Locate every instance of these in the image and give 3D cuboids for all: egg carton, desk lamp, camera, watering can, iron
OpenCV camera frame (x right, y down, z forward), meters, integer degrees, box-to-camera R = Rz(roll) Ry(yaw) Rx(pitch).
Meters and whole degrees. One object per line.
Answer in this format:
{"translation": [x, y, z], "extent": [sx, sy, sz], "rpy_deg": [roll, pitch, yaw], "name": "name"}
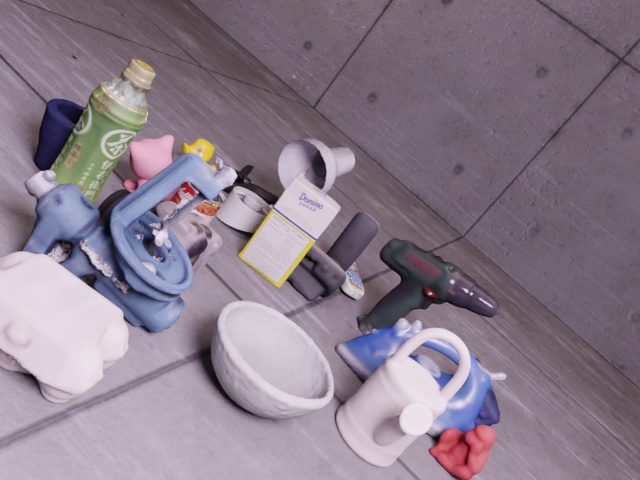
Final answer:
{"translation": [-0.253, 0.076, 0.523], "extent": [0.150, 0.069, 0.107], "rpy_deg": [37, 18, -5], "name": "egg carton"}
{"translation": [-0.023, -0.113, 1.210], "extent": [0.117, 0.213, 0.204], "rpy_deg": [44, 18, 16], "name": "desk lamp"}
{"translation": [-0.216, -0.013, 0.767], "extent": [0.137, 0.100, 0.143], "rpy_deg": [40, 18, 6], "name": "camera"}
{"translation": [0.118, 0.201, 0.746], "extent": [0.101, 0.194, 0.172], "rpy_deg": [31, 19, -22], "name": "watering can"}
{"translation": [0.168, 0.203, 0.927], "extent": [0.258, 0.141, 0.118], "rpy_deg": [36, 18, -7], "name": "iron"}

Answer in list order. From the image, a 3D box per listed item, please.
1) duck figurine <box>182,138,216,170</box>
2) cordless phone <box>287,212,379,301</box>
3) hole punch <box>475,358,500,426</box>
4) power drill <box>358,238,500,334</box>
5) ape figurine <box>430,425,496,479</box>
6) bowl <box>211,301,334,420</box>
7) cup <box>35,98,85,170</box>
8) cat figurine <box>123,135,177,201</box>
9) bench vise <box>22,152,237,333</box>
{"translation": [-0.234, -0.153, 1.100], "extent": [0.105, 0.086, 0.077], "rpy_deg": [16, 29, -51], "name": "duck figurine"}
{"translation": [0.009, 0.004, 1.033], "extent": [0.147, 0.185, 0.094], "rpy_deg": [39, 17, 2], "name": "cordless phone"}
{"translation": [0.294, 0.286, 1.058], "extent": [0.101, 0.091, 0.109], "rpy_deg": [39, 17, 1], "name": "hole punch"}
{"translation": [0.178, 0.117, 1.049], "extent": [0.229, 0.208, 0.076], "rpy_deg": [44, 18, 15], "name": "power drill"}
{"translation": [0.223, 0.310, 0.854], "extent": [0.076, 0.092, 0.077], "rpy_deg": [31, 19, -24], "name": "ape figurine"}
{"translation": [-0.069, 0.155, 0.686], "extent": [0.168, 0.074, 0.167], "rpy_deg": [35, 18, -13], "name": "bowl"}
{"translation": [-0.344, -0.127, 0.804], "extent": [0.118, 0.095, 0.092], "rpy_deg": [38, 17, -2], "name": "cup"}
{"translation": [-0.251, -0.106, 0.899], "extent": [0.128, 0.117, 0.067], "rpy_deg": [29, 20, -29], "name": "cat figurine"}
{"translation": [-0.202, -0.019, 0.611], "extent": [0.208, 0.219, 0.121], "rpy_deg": [28, 20, -31], "name": "bench vise"}
